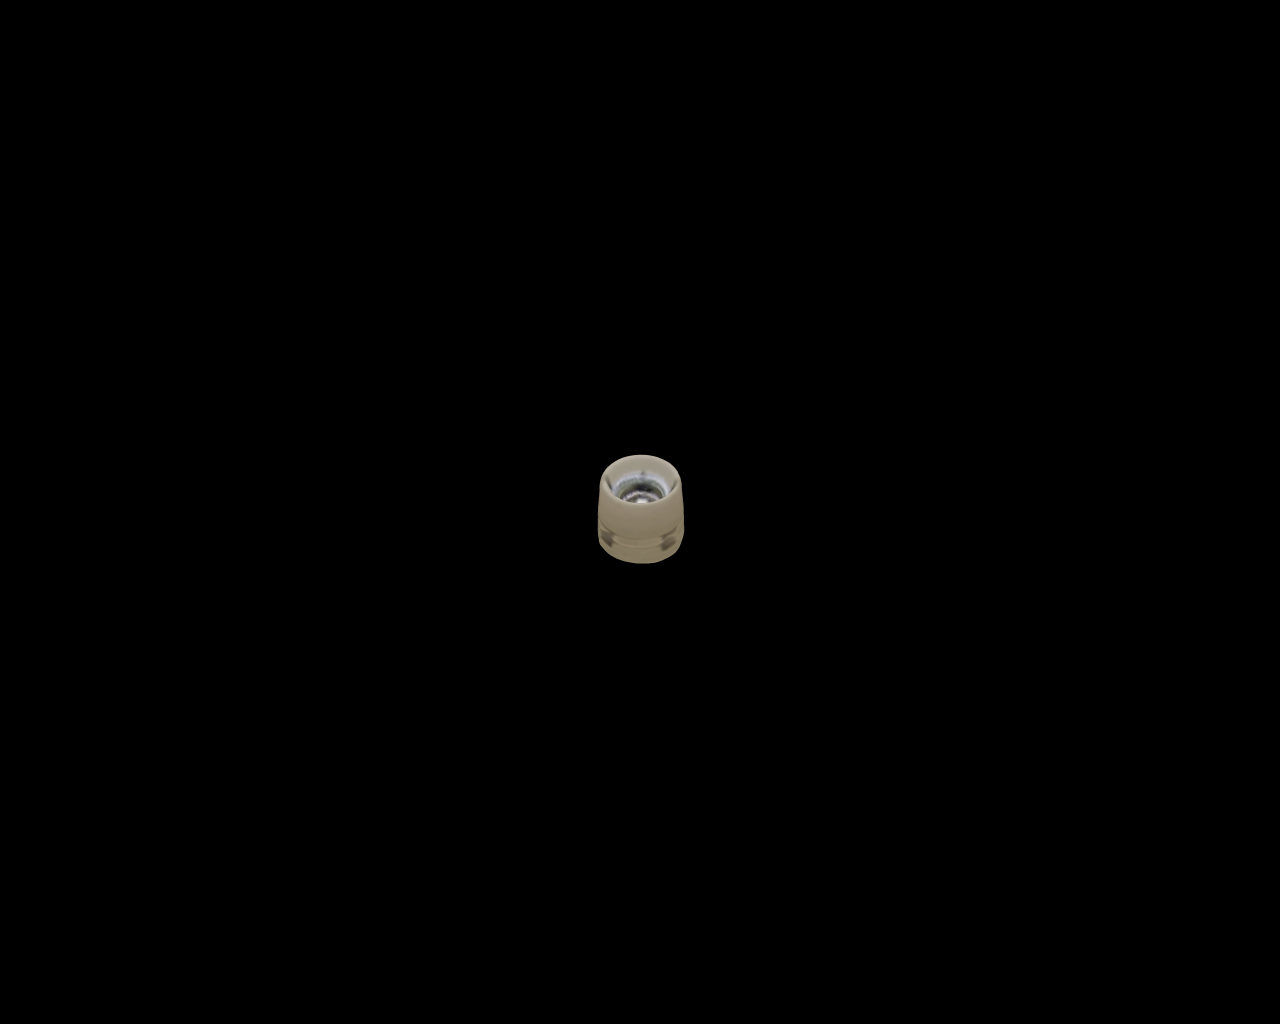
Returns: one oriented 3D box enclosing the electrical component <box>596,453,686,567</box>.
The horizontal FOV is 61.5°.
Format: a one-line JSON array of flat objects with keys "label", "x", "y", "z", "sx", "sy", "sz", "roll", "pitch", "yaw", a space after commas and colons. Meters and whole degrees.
[{"label": "electrical component", "x": 0.001, "y": -0.003, "z": 0.650, "sx": 0.055, "sy": 0.047, "sz": 0.055, "roll": 0, "pitch": 42, "yaw": 0}]
